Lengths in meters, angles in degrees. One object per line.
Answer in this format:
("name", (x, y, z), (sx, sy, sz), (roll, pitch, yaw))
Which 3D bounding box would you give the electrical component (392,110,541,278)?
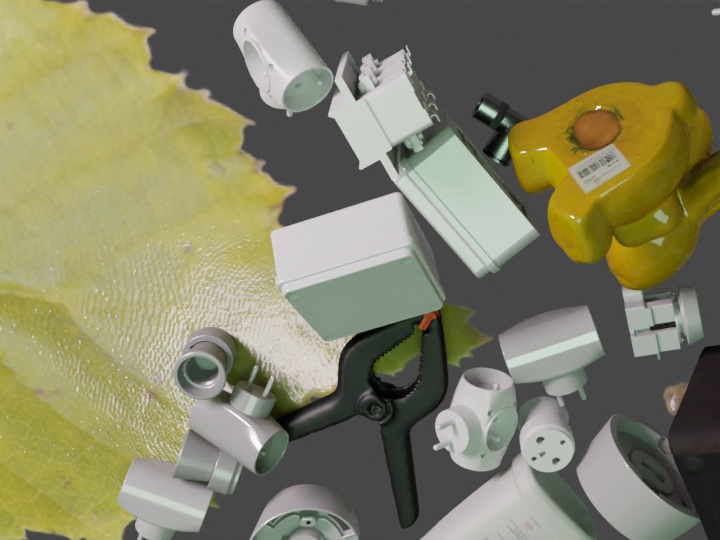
("electrical component", (0.079, -0.058, 0.824), (0.057, 0.078, 0.113), (-39, 104, 14))

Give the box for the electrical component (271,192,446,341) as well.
("electrical component", (0.000, 0.000, 0.835), (0.109, 0.056, 0.108), (-17, 151, 11))

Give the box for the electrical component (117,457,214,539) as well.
("electrical component", (-0.179, 0.216, 0.966), (0.077, 0.043, 0.079), (20, 111, -4))

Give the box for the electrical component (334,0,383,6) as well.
("electrical component", (0.007, -0.215, 0.787), (0.062, 0.043, 0.043), (9, 111, 0))

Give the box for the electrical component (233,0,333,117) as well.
("electrical component", (-0.058, -0.148, 0.807), (0.044, 0.077, 0.079), (-25, 152, -18))

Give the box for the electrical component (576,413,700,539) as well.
("electrical component", (0.229, 0.179, 0.892), (0.108, 0.108, 0.060), (34, 116, -9))

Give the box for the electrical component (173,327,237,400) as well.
("electrical component", (-0.129, 0.077, 0.903), (0.045, 0.055, 0.045), (1, 111, 4))

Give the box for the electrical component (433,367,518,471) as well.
("electrical component", (0.090, 0.130, 0.899), (0.044, 0.079, 0.077), (26, 119, 41))

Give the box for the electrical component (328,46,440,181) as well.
("electrical component", (0.018, -0.121, 0.780), (0.063, 0.121, 0.078), (-28, 106, 11))

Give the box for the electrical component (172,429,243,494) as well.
("electrical component", (-0.132, 0.169, 0.944), (0.055, 0.045, 0.045), (20, 111, -4))

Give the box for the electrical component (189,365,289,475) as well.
("electrical component", (-0.096, 0.120, 0.910), (0.077, 0.043, 0.079), (29, 98, 27))

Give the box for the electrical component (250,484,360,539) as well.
("electrical component", (-0.049, 0.242, 0.956), (0.099, 0.064, 0.099), (1, 111, 4))

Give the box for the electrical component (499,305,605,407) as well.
("electrical component", (0.164, 0.077, 0.888), (0.077, 0.043, 0.079), (-20, 109, 11))

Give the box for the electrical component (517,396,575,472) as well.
("electrical component", (0.156, 0.138, 0.906), (0.045, 0.055, 0.045), (1, 111, 4))

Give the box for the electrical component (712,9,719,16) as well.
("electrical component", (0.289, -0.197, 0.768), (0.074, 0.052, 0.138), (-5, 110, 6))

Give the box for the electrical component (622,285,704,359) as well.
("electrical component", (0.245, 0.039, 0.867), (0.055, 0.048, 0.066), (-10, 111, 16))
